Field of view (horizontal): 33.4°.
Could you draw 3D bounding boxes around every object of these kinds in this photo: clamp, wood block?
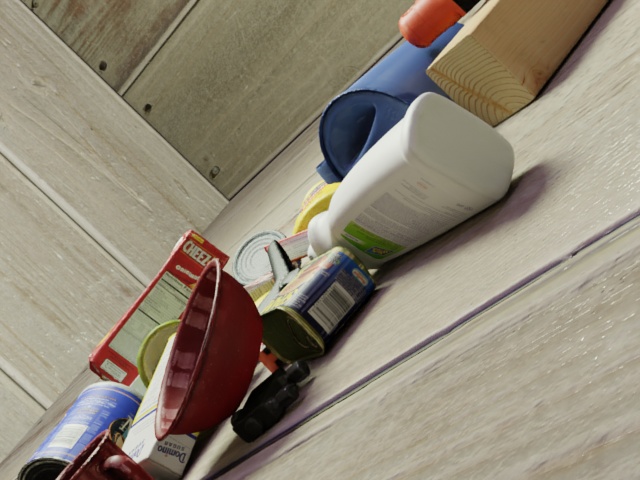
[{"bbox_3d":[-0.025,0.048,1.073,0.165,0.036,0.209,-20,32,45],"label":"clamp"},{"bbox_3d":[0.212,-0.221,1.093,0.205,0.091,0.090,-51,8,-28],"label":"wood block"}]

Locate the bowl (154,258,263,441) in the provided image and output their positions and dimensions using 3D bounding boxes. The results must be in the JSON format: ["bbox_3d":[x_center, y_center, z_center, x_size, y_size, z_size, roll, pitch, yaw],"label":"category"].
[{"bbox_3d":[-0.090,0.100,0.911,0.162,0.055,0.162,-161,90,-76],"label":"bowl"}]

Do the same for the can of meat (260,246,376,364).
[{"bbox_3d":[-0.006,0.058,0.948,0.083,0.057,0.102,-47,8,-25],"label":"can of meat"}]

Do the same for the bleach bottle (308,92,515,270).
[{"bbox_3d":[0.053,-0.031,0.916,0.251,0.102,0.068,-35,31,55],"label":"bleach bottle"}]

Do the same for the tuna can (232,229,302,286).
[{"bbox_3d":[-0.068,0.030,1.341,0.086,0.033,0.086,-19,49,23],"label":"tuna can"}]

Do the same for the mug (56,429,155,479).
[{"bbox_3d":[-0.183,0.224,0.937,0.117,0.081,0.093,-40,10,41],"label":"mug"}]

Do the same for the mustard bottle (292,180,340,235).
[{"bbox_3d":[0.010,-0.039,1.358,0.096,0.058,0.191,-46,7,9],"label":"mustard bottle"}]

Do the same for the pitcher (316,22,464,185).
[{"bbox_3d":[0.100,-0.151,1.201,0.242,0.149,0.145,-49,-31,-48],"label":"pitcher"}]

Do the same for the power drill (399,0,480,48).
[{"bbox_3d":[0.174,-0.302,1.179,0.185,0.057,0.187,-40,6,28],"label":"power drill"}]

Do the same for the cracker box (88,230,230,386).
[{"bbox_3d":[-0.215,0.098,1.403,0.213,0.072,0.164,-54,3,-15],"label":"cracker box"}]

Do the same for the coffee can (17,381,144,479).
[{"bbox_3d":[-0.247,0.234,1.151,0.103,0.103,0.140,-42,9,30],"label":"coffee can"}]

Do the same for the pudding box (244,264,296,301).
[{"bbox_3d":[-0.070,0.067,1.236,0.090,0.039,0.114,-32,6,-14],"label":"pudding box"}]

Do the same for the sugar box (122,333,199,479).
[{"bbox_3d":[-0.142,0.161,1.051,0.094,0.048,0.176,-37,28,47],"label":"sugar box"}]

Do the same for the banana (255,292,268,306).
[{"bbox_3d":[-0.076,0.108,1.142,0.197,0.037,0.069,-44,-27,-8],"label":"banana"}]

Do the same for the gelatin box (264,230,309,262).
[{"bbox_3d":[-0.008,0.002,1.211,0.073,0.030,0.089,-21,0,-43],"label":"gelatin box"}]
